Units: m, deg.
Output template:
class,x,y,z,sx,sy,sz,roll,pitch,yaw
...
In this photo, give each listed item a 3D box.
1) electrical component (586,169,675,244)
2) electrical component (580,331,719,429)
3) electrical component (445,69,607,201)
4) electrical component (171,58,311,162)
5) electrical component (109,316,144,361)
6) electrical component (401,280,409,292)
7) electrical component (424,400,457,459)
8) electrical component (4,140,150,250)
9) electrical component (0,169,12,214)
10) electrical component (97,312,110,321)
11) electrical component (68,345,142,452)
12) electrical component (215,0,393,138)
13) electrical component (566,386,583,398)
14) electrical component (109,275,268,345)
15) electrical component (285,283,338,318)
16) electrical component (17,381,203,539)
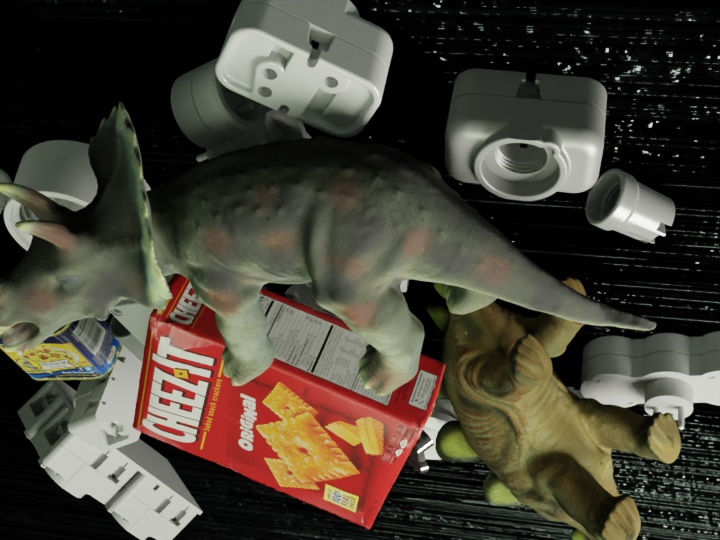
class,x,y,z,sx,sy,sz,roll,pitch,yaw
electrical component,0.181,-0.041,0.717,0.046,0.040,0.040,21,144,-21
electrical component,0.243,0.093,0.847,0.138,0.073,0.052,-4,141,22
electrical component,0.102,-0.083,0.667,0.095,0.059,0.053,6,143,9
electrical component,-0.079,-0.081,0.732,0.074,0.052,0.138,-17,135,35
electrical component,-0.183,0.065,0.966,0.043,0.043,0.081,-10,138,28
electrical component,0.000,0.000,0.822,0.077,0.044,0.079,10,144,5
electrical component,0.061,0.135,0.978,0.080,0.051,0.080,8,144,6
electrical component,-0.218,-0.040,0.822,0.108,0.060,0.108,8,144,6
electrical component,-0.317,-0.069,0.815,0.054,0.059,0.095,-24,131,39
electrical component,-0.225,0.017,0.918,0.040,0.040,0.078,11,144,3
electrical component,-0.232,0.119,1.015,0.056,0.089,0.050,-24,130,39
electrical component,-0.031,-0.130,0.645,0.095,0.059,0.053,23,143,-14
electrical component,0.196,0.129,0.935,0.055,0.048,0.066,0,143,30
electrical component,-0.134,0.034,0.898,0.109,0.056,0.108,-8,139,26
electrical component,-0.039,0.034,0.857,0.047,0.065,0.076,7,144,20
electrical component,-0.261,0.201,1.111,0.186,0.060,0.105,48,174,-38
